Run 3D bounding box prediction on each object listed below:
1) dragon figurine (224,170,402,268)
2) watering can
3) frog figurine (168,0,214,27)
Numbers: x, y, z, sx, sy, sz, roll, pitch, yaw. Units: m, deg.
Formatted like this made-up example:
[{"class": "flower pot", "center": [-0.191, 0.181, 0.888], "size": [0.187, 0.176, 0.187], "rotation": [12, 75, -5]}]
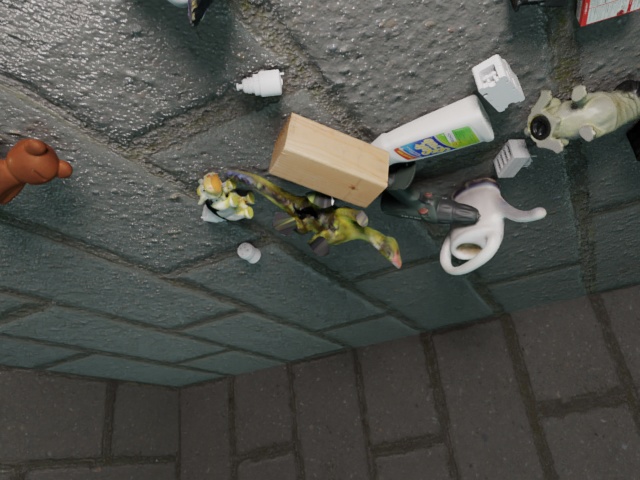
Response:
[{"class": "dragon figurine", "center": [0.003, -0.057, 1.136], "size": [0.121, 0.412, 0.243], "rotation": [-60, 167, 9]}, {"class": "watering can", "center": [0.390, -0.051, 1.198], "size": [0.103, 0.229, 0.341], "rotation": [21, 145, -16]}, {"class": "frog figurine", "center": [-0.181, -0.344, 0.584], "size": [0.159, 0.124, 0.135], "rotation": [33, 159, 1]}]
